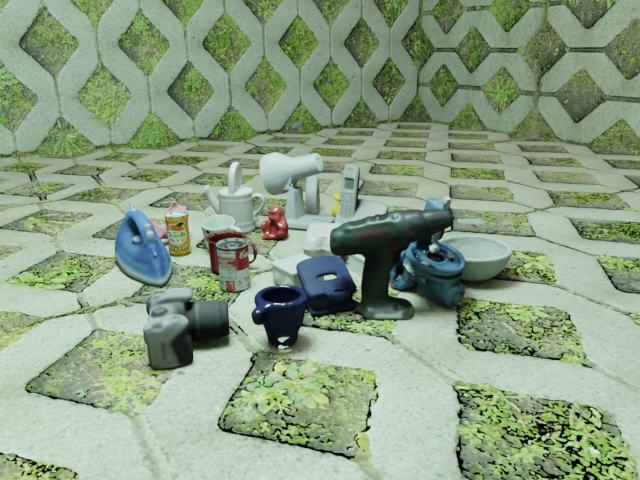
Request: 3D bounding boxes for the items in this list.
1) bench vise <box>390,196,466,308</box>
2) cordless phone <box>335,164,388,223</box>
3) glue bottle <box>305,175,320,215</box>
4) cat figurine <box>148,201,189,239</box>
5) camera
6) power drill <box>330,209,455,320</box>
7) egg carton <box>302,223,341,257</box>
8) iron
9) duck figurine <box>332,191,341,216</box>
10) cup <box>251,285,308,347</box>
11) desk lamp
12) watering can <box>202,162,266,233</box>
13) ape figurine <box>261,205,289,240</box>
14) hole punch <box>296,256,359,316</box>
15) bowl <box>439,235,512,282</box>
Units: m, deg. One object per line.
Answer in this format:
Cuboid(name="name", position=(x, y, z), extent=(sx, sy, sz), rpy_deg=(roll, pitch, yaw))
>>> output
Cuboid(name="bench vise", position=(0.200, 0.011, 1.154), extent=(0.206, 0.220, 0.122), rpy_deg=(13, 23, 35))
Cuboid(name="cordless phone", position=(0.115, -0.110, 1.569), extent=(0.147, 0.185, 0.094), rpy_deg=(10, 22, 31))
Cuboid(name="glue bottle", position=(-0.022, -0.167, 1.763), extent=(0.037, 0.173, 0.078), rpy_deg=(2, 19, 10))
Cuboid(name="cat figurine", position=(-0.398, -0.046, 1.514), extent=(0.128, 0.118, 0.067), rpy_deg=(-16, 24, -37))
Cuboid(name="camera", position=(-0.226, 0.139, 0.984), extent=(0.137, 0.101, 0.143), rpy_deg=(-4, 19, -9))
Cuboid(name="power drill", position=(0.133, 0.042, 1.083), extent=(0.229, 0.208, 0.075), rpy_deg=(0, 19, 3))
Cuboid(name="egg carton", position=(0.013, 0.005, 1.415), extent=(0.107, 0.069, 0.150), rpy_deg=(0, 19, 3))
Cuboid(name="iron", position=(-0.408, 0.002, 1.334), extent=(0.119, 0.141, 0.257), rpy_deg=(-12, 21, -28))
Cuboid(name="duck figurine", position=(0.087, -0.113, 1.735), extent=(0.104, 0.086, 0.078), rpy_deg=(7, 20, 23))
Cuboid(name="cup", position=(-0.073, 0.140, 0.982), extent=(0.091, 0.095, 0.118), rpy_deg=(11, 22, 32))
Cuboid(name="desk lamp", position=(-0.064, -0.145, 1.639), extent=(0.202, 0.214, 0.118), rpy_deg=(6, 20, 20))
Cuboid(name="watering can", position=(-0.243, -0.121, 1.606), extent=(0.173, 0.194, 0.100), rpy_deg=(-5, 19, -12))
Cuboid(name="ape figurine", position=(-0.119, -0.048, 1.544), extent=(0.076, 0.092, 0.077), rpy_deg=(-15, 23, -36))
Cuboid(name="hole punch", position=(0.014, 0.088, 1.137), extent=(0.109, 0.091, 0.100), rpy_deg=(-8, 20, -21))
Cuboid(name="bowl", position=(0.335, 0.048, 1.263), extent=(0.167, 0.075, 0.167), rpy_deg=(-1, 19, 1))
